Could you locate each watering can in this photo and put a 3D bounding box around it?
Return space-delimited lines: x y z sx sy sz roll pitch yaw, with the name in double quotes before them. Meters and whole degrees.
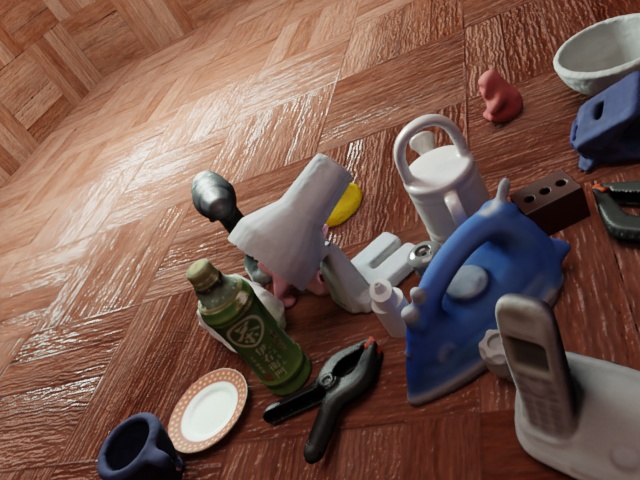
"watering can" 0.162 -0.087 0.782 0.101 0.195 0.172 -38 33 -6

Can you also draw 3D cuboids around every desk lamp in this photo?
"desk lamp" 0.007 0.003 0.781 0.203 0.214 0.117 -42 34 -12

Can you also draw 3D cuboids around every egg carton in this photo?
"egg carton" -0.120 0.115 0.879 0.107 0.070 0.149 -47 35 -19

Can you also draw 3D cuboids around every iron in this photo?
"iron" 0.163 0.055 0.648 0.259 0.142 0.118 -45 35 -16

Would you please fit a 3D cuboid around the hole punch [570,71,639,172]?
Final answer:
"hole punch" 0.392 -0.161 0.775 0.100 0.109 0.091 -6 -48 36

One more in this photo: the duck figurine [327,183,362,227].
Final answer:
"duck figurine" 0.020 -0.082 0.996 0.077 0.105 0.086 10 -37 47

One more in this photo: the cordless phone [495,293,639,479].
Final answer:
"cordless phone" 0.221 0.124 0.472 0.147 0.094 0.185 7 -39 45

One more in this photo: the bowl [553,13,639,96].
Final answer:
"bowl" 0.452 -0.270 0.878 0.166 0.168 0.075 0 -44 40

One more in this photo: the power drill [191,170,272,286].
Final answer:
"power drill" -0.138 -0.026 0.946 0.075 0.209 0.229 -37 33 -5

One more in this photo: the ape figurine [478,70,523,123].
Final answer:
"ape figurine" 0.295 -0.245 0.963 0.075 0.078 0.092 -4 -46 37

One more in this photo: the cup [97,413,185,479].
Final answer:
"cup" -0.206 0.281 0.717 0.117 0.092 0.095 -2 -45 39

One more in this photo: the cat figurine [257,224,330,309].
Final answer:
"cat figurine" -0.033 0.031 0.867 0.127 0.118 0.067 -22 35 18
